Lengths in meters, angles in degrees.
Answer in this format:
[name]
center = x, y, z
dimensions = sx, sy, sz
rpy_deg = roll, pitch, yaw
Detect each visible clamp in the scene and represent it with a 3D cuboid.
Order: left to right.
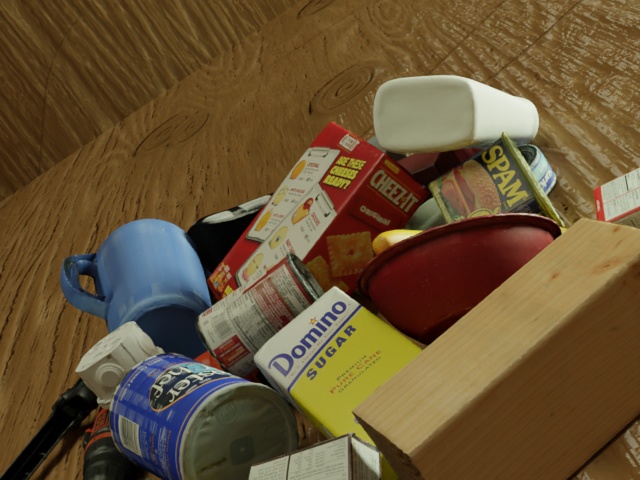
[clamp]
center = -0.279, 0.193, 1.169
dimensions = 0.164, 0.036, 0.210
rpy_deg = -47, 7, 8

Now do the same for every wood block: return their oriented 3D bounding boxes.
[wood block]
center = 0.135, 0.087, 0.678
dimensions = 0.206, 0.090, 0.090
rpy_deg = -39, 19, -11

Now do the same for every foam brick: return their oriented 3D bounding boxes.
[foam brick]
center = 0.108, -0.060, 1.130
dimensions = 0.078, 0.053, 0.051
rpy_deg = -20, 23, 33

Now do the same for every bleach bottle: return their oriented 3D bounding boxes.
[bleach bottle]
center = 0.147, -0.117, 1.046
dimensions = 0.103, 0.068, 0.250
rpy_deg = -1, 2, 26

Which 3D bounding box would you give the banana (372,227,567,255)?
[banana]
center = 0.125, 0.005, 0.859
dimensions = 0.197, 0.037, 0.070
rpy_deg = -5, -28, -19

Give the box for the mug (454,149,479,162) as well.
[mug]
center = 0.147, -0.127, 1.180
dimensions = 0.117, 0.081, 0.093
rpy_deg = -28, 20, 21

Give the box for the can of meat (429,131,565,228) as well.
[can of meat]
center = 0.154, -0.033, 0.942
dimensions = 0.084, 0.057, 0.102
rpy_deg = -33, 48, 14

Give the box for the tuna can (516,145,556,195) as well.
[tuna can]
center = 0.180, -0.054, 1.024
dimensions = 0.086, 0.033, 0.086
rpy_deg = -31, 19, 12

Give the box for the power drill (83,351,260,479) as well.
[power drill]
center = -0.142, 0.163, 1.007
dimensions = 0.188, 0.057, 0.184
rpy_deg = -33, 19, 6

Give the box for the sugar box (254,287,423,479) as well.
[sugar box]
center = 0.030, 0.107, 0.804
dimensions = 0.093, 0.048, 0.176
rpy_deg = -40, 38, -13

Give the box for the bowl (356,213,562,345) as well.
[bowl]
center = 0.112, 0.039, 0.808
dimensions = 0.162, 0.161, 0.055
rpy_deg = -25, 65, 26

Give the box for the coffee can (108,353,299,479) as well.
[coffee can]
center = -0.097, 0.154, 0.865
dimensions = 0.102, 0.102, 0.141
rpy_deg = -43, 26, -23

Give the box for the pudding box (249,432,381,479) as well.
[pudding box]
center = -0.005, 0.191, 0.690
dimensions = 0.090, 0.039, 0.113
rpy_deg = -23, 48, 29

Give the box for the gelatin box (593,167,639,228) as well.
[gelatin box]
center = 0.263, -0.033, 0.842
dimensions = 0.089, 0.030, 0.073
rpy_deg = -26, 20, 22

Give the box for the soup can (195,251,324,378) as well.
[soup can]
center = -0.048, 0.066, 0.922
dimensions = 0.102, 0.068, 0.068
rpy_deg = -35, 19, 6

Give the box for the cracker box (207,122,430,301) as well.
[cracker box]
center = -0.007, 0.001, 1.039
dimensions = 0.214, 0.072, 0.164
rpy_deg = -52, 24, 3

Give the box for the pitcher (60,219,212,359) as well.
[pitcher]
center = -0.194, 0.071, 1.195
dimensions = 0.149, 0.145, 0.243
rpy_deg = -33, 22, -2
